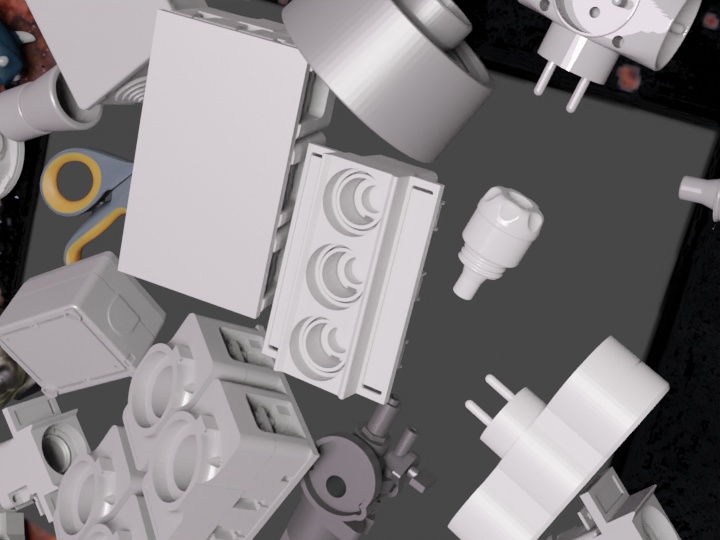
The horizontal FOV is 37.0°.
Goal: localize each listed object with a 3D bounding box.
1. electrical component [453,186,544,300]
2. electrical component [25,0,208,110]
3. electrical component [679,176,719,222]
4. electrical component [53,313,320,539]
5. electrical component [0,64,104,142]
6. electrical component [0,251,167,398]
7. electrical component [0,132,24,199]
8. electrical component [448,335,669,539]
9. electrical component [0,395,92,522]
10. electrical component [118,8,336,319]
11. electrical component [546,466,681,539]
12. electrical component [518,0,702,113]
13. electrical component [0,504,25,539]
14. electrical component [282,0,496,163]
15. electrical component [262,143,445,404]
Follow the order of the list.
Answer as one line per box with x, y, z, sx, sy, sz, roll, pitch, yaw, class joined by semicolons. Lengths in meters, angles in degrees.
0.069;-0.012;0.565;0.035;0.035;0.061;38;115;18;electrical component
-0.142;-0.155;0.644;0.100;0.048;0.099;-31;83;28;electrical component
0.181;-0.032;0.503;0.061;0.035;0.035;16;104;27;electrical component
-0.115;0.129;0.639;0.186;0.060;0.105;-53;42;23;electrical component
-0.203;-0.105;0.689;0.065;0.044;0.044;-10;93;33;electrical component
-0.180;0.034;0.678;0.096;0.061;0.061;-16;125;32;electrical component
-0.270;-0.083;0.720;0.080;0.051;0.080;4;99;27;electrical component
0.088;0.086;0.558;0.074;0.052;0.138;42;114;16;electrical component
-0.218;0.130;0.730;0.064;0.042;0.081;-27;84;29;electrical component
-0.072;-0.062;0.604;0.089;0.062;0.150;18;110;14;electrical component
0.132;0.148;0.551;0.064;0.042;0.081;-34;81;29;electrical component
0.111;-0.116;0.521;0.077;0.044;0.079;33;111;20;electrical component
-0.267;0.183;0.749;0.058;0.078;0.057;-17;70;24;electrical component
0.021;-0.113;0.536;0.060;0.108;0.108;-43;77;19;electrical component
0.000;0.000;0.585;0.079;0.063;0.121;20;106;24;electrical component
